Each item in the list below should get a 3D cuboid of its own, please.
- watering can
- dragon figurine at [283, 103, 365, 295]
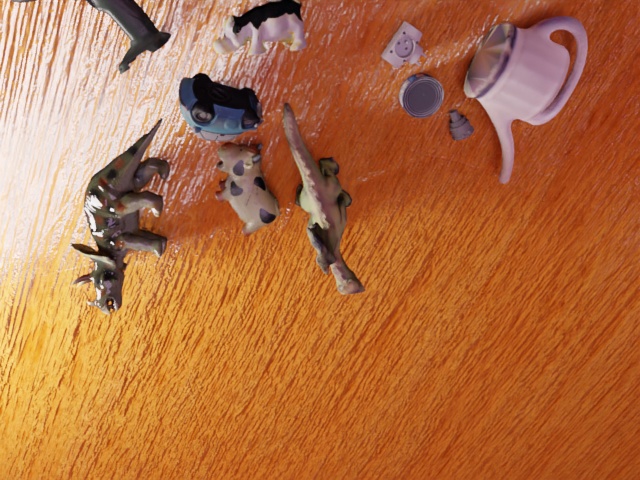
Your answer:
[{"bbox_3d":[0.389,-0.287,1.035,0.223,0.106,0.342,17,114,-17],"label":"watering can"},{"bbox_3d":[0.003,-0.052,1.028,0.122,0.248,0.402,-21,123,9],"label":"dragon figurine"}]
